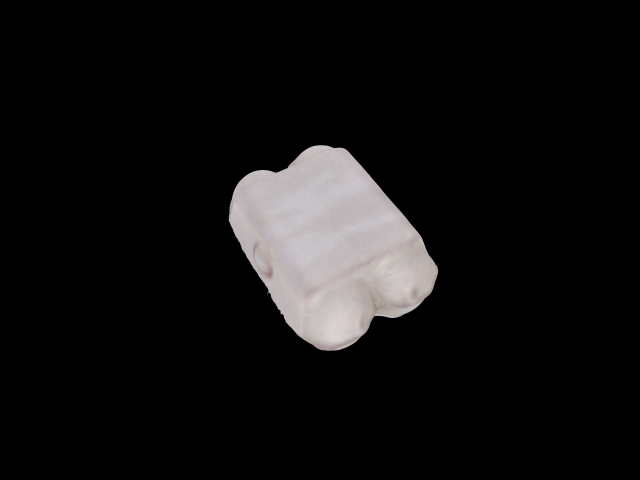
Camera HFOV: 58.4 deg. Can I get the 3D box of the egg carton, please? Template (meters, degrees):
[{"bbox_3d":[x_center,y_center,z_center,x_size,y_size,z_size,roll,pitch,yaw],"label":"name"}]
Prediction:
[{"bbox_3d":[0.004,0.001,0.400,0.107,0.069,0.150,-26,58,-18],"label":"egg carton"}]
